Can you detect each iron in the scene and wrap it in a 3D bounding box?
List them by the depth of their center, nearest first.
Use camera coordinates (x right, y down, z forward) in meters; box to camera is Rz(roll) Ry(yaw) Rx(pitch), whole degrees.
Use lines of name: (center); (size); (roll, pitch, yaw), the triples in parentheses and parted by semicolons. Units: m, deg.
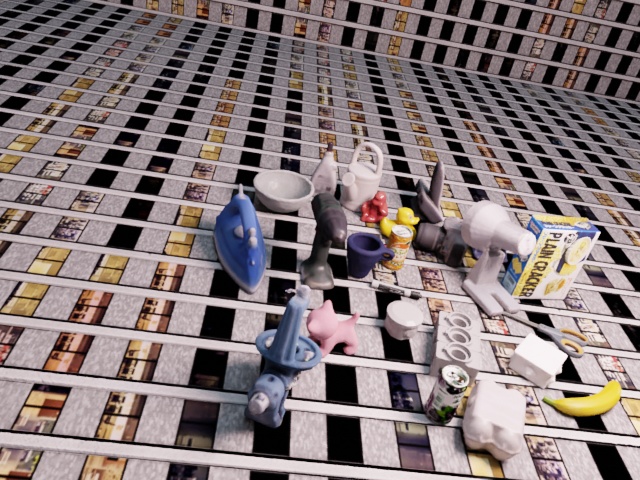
iron: (-0.170, -0.011, 1.312); (0.119, 0.141, 0.257); (-1, 36, -20)

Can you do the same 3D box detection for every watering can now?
watering can: (0.121, -0.180, 1.612); (0.101, 0.194, 0.173); (16, 34, 5)

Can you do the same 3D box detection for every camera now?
camera: (0.328, -0.015, 1.524); (0.136, 0.101, 0.143); (17, 34, 6)

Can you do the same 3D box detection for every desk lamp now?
desk lamp: (0.423, 0.037, 1.376); (0.118, 0.213, 0.202); (-6, 38, -26)

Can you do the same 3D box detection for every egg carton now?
egg carton: (0.318, 0.325, 1.047); (0.107, 0.069, 0.150); (20, 34, 11)

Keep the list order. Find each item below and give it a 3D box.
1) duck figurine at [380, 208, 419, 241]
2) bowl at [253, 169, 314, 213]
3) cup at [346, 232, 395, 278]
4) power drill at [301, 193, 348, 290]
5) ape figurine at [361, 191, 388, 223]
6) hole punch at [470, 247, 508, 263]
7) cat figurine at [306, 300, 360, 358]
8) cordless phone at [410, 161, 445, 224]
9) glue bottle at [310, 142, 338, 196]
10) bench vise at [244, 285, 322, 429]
duck figurine: (0.218, -0.050, 1.551); (0.104, 0.086, 0.077); (15, 33, 3)
bowl: (-0.102, -0.123, 1.561); (0.167, 0.075, 0.167); (9, 34, -6)
cup: (0.114, 0.046, 1.367); (0.117, 0.095, 0.092); (16, 34, 5)
power drill: (0.012, 0.005, 1.290); (0.076, 0.208, 0.229); (4, 34, -13)
ape figurine: (0.158, -0.094, 1.591); (0.077, 0.092, 0.076); (34, 39, 29)
hole punch: (0.463, -0.001, 1.558); (0.109, 0.091, 0.101); (6, 34, -10)
cat figurine: (0.022, 0.170, 1.131); (0.128, 0.118, 0.067); (-5, 37, -25)
cordless phone: (0.328, -0.156, 1.655); (0.094, 0.185, 0.147); (8, 34, -7)
glue bottle: (0.017, -0.199, 1.625); (0.078, 0.173, 0.037); (14, 33, 2)
bench vise: (-0.053, 0.198, 0.972); (0.121, 0.220, 0.207); (9, 34, -5)
